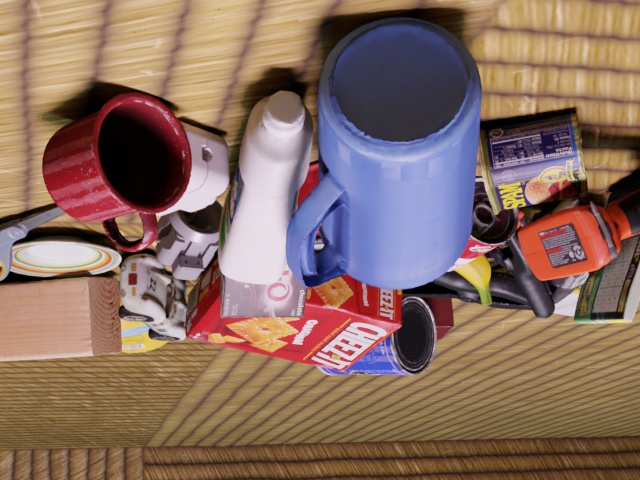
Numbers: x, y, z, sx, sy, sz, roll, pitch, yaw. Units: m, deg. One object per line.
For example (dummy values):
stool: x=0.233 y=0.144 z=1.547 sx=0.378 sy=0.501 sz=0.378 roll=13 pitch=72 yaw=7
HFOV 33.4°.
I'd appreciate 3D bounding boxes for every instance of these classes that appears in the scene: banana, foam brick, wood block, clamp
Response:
banana: x=0.105 y=0.015 z=1.142 sx=0.197 sy=0.069 sz=0.037 roll=15 pitch=171 yaw=-12
foam brick: x=0.149 y=0.104 z=1.469 sx=0.053 sy=0.051 sz=0.078 roll=0 pitch=162 yaw=-7
wood block: x=-0.346 y=0.095 z=1.252 sx=0.206 sy=0.091 sz=0.090 roll=-4 pitch=176 yaw=12
clamp: x=0.172 y=0.051 z=1.263 sx=0.210 sy=0.036 sz=0.164 roll=9 pitch=166 yaw=17
clamp: x=0.198 y=0.009 z=1.142 sx=0.039 sy=0.120 sz=0.171 roll=-43 pitch=146 yaw=-14

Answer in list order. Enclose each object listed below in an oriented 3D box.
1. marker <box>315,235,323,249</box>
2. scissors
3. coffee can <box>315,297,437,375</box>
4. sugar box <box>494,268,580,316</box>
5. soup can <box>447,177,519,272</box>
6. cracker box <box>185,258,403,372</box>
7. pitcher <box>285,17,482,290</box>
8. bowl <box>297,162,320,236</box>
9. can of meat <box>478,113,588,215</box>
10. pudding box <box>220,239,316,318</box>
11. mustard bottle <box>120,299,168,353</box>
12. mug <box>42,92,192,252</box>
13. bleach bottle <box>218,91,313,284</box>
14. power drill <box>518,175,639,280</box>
marker: x=-0.008 y=0.001 z=1.162 sx=0.121 sy=0.020 sz=0.020 roll=-4 pitch=163 yaw=2
scissors: x=-0.302 y=0.003 z=1.077 sx=0.202 sy=0.016 sz=0.096 roll=-8 pitch=138 yaw=16
coffee can: x=0.068 y=0.127 z=1.408 sx=0.141 sy=0.103 sz=0.102 roll=-6 pitch=165 yaw=40
sugar box: x=0.302 y=0.061 z=1.365 sx=0.175 sy=0.048 sz=0.094 roll=8 pitch=159 yaw=-41
soup can: x=0.141 y=-0.013 z=1.056 sx=0.068 sy=0.068 sz=0.102 roll=4 pitch=161 yaw=-21
cracker box: x=-0.033 y=0.083 z=1.249 sx=0.213 sy=0.072 sz=0.164 roll=15 pitch=149 yaw=-19
pitcher: x=0.050 y=-0.053 z=0.799 sx=0.145 sy=0.149 sz=0.243 roll=6 pitch=160 yaw=6
bowl: x=0.049 y=-0.030 z=1.011 sx=0.162 sy=0.055 sz=0.162 roll=-3 pitch=163 yaw=-1
can of meat: x=0.183 y=-0.065 z=0.916 sx=0.084 sy=0.057 sz=0.102 roll=-10 pitch=162 yaw=12
pudding box: x=-0.056 y=0.027 z=1.105 sx=0.090 sy=0.039 sz=0.113 roll=1 pitch=123 yaw=-12
mustard bottle: x=-0.253 y=0.100 z=1.373 sx=0.096 sy=0.058 sz=0.191 roll=-2 pitch=163 yaw=1
mug: x=-0.156 y=-0.048 z=0.825 sx=0.082 sy=0.117 sz=0.093 roll=-12 pitch=-173 yaw=43
bleach bottle: x=-0.042 y=-0.052 z=0.881 sx=0.068 sy=0.102 sz=0.251 roll=8 pitch=155 yaw=-5
power drill: x=0.274 y=-0.025 z=0.966 sx=0.187 sy=0.057 sz=0.185 roll=-24 pitch=178 yaw=-24
